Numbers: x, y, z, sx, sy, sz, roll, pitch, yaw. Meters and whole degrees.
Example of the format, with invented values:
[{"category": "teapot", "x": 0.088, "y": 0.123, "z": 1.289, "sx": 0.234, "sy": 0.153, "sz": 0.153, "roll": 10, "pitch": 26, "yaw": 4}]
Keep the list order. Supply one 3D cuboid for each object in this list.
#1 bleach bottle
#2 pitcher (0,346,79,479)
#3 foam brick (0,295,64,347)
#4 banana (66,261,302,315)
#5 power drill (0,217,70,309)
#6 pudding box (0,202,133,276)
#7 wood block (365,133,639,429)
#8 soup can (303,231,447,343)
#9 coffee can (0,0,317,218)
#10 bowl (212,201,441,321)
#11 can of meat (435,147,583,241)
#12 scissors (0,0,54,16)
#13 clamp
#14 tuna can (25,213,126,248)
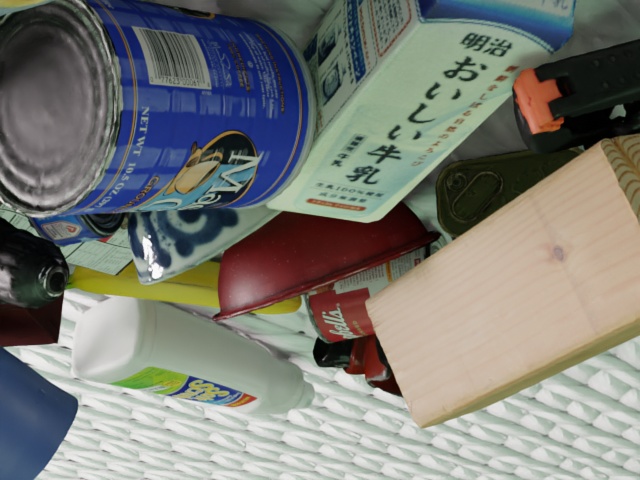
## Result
[{"category": "bleach bottle", "x": -0.094, "y": 0.115, "z": 0.965, "sx": 0.103, "sy": 0.068, "sz": 0.250, "roll": -22, "pitch": 148, "yaw": 38}, {"category": "pitcher", "x": -0.309, "y": 0.096, "z": 0.790, "sx": 0.242, "sy": 0.144, "sz": 0.149, "roll": 43, "pitch": 148, "yaw": -16}, {"category": "foam brick", "x": -0.239, "y": 0.046, "z": 0.837, "sx": 0.051, "sy": 0.053, "sz": 0.078, "roll": -3, "pitch": 152, "yaw": 6}, {"category": "banana", "x": -0.105, "y": 0.032, "z": 0.837, "sx": 0.197, "sy": 0.037, "sz": 0.070, "roll": 8, "pitch": 175, "yaw": -11}, {"category": "power drill", "x": -0.245, "y": -0.027, "z": 0.578, "sx": 0.185, "sy": 0.057, "sz": 0.187, "roll": 12, "pitch": 156, "yaw": 32}, {"category": "pudding box", "x": -0.169, "y": -0.019, "z": 0.728, "sx": 0.113, "sy": 0.039, "sz": 0.090, "roll": 19, "pitch": 147, "yaw": -29}, {"category": "wood block", "x": 0.130, "y": 0.028, "z": 0.613, "sx": 0.090, "sy": 0.091, "sz": 0.206, "roll": -11, "pitch": 162, "yaw": -39}, {"category": "soup can", "x": 0.047, "y": 0.035, "z": 0.806, "sx": 0.102, "sy": 0.068, "sz": 0.068, "roll": -14, "pitch": 150, "yaw": 22}, {"category": "coffee can", "x": -0.083, "y": -0.064, "z": 0.519, "sx": 0.103, "sy": 0.103, "sz": 0.140, "roll": -22, "pitch": 171, "yaw": 35}, {"category": "bowl", "x": -0.005, "y": 0.001, "z": 0.707, "sx": 0.162, "sy": 0.055, "sz": 0.162, "roll": -21, "pitch": -179, "yaw": 0}, {"category": "can of meat", "x": 0.136, "y": -0.015, "z": 0.721, "sx": 0.102, "sy": 0.057, "sz": 0.084, "roll": -8, "pitch": 154, "yaw": 15}, {"category": "scissors", "x": -0.159, "y": -0.093, "z": 0.420, "sx": 0.096, "sy": 0.016, "sz": 0.202, "roll": 21, "pitch": 150, "yaw": -36}, {"category": "clamp", "x": 0.160, "y": -0.072, "z": 0.563, "sx": 0.209, "sy": 0.036, "sz": 0.165, "roll": -13, "pitch": 167, "yaw": -39}, {"category": "tuna can", "x": -0.147, "y": -0.040, "z": 0.635, "sx": 0.034, "sy": 0.086, "sz": 0.086, "roll": -10, "pitch": 151, "yaw": 14}]
